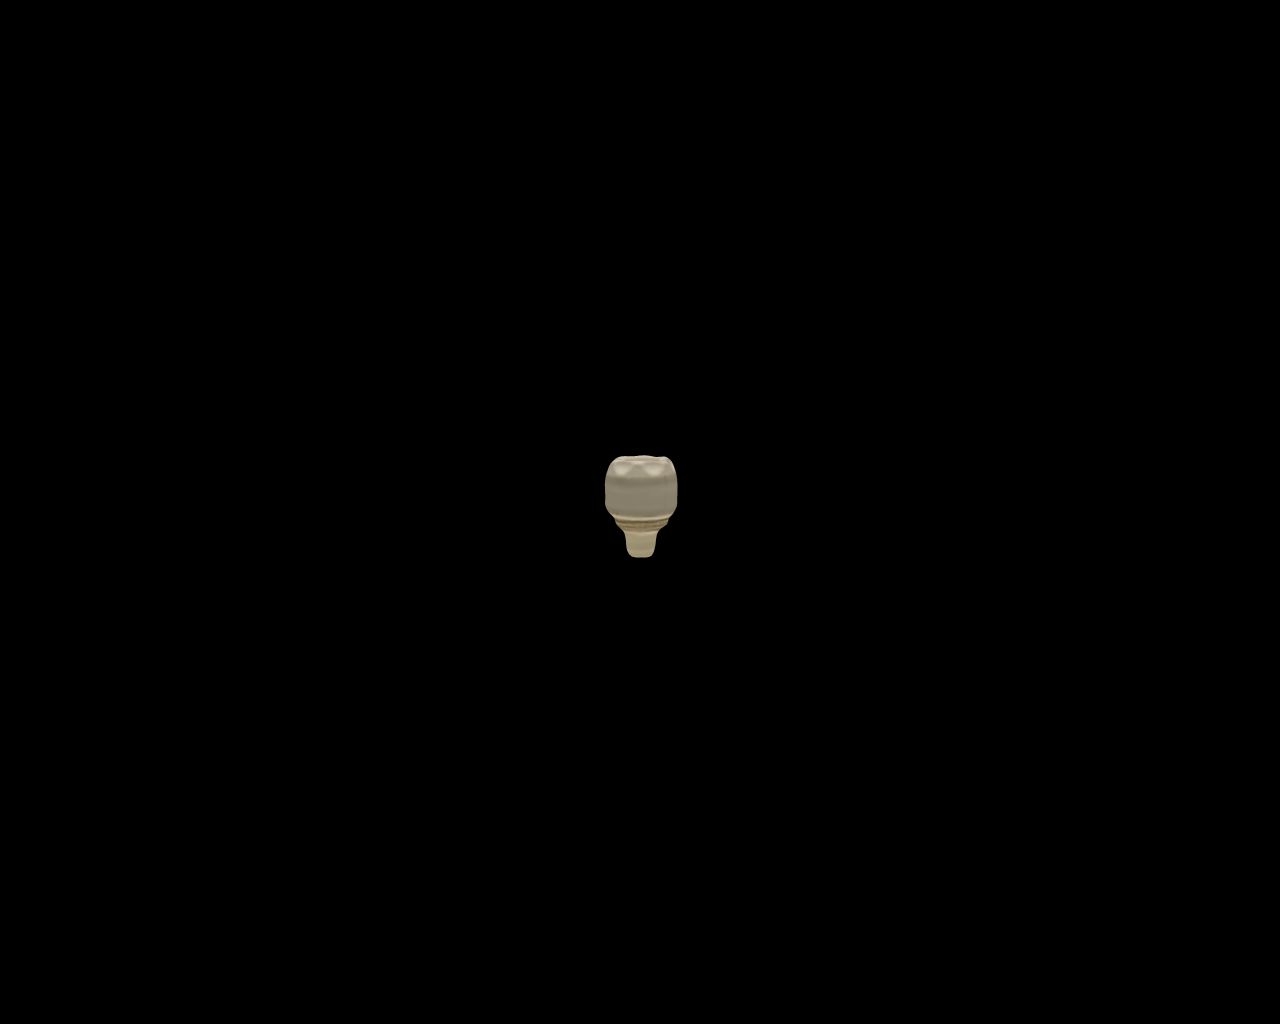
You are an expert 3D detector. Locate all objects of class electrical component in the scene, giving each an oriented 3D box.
[{"bbox_3d":[0.001,-0.003,0.650,0.043,0.062,0.043,0,9,0],"label":"electrical component"}]
